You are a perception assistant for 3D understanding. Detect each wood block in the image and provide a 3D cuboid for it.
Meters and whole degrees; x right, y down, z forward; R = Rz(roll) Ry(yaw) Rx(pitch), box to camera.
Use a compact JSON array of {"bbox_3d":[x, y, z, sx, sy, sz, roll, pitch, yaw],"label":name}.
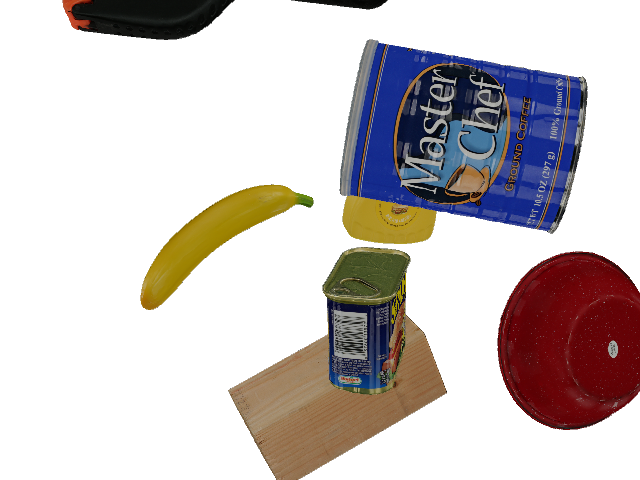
[{"bbox_3d":[0.019,0.164,1.152,0.206,0.091,0.090,-28,30,-9],"label":"wood block"}]

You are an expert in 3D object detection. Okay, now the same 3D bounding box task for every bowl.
[{"bbox_3d":[0.238,0.091,0.935,0.161,0.162,0.055,0,2,-22],"label":"bowl"}]

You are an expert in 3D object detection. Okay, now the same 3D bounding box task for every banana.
[{"bbox_3d":[-0.100,-0.001,1.023,0.198,0.069,0.037,-31,40,2],"label":"banana"}]

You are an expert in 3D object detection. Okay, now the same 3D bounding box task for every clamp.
[{"bbox_3d":[-0.067,-0.184,0.712,0.210,0.164,0.036,-31,-17,-9],"label":"clamp"}]

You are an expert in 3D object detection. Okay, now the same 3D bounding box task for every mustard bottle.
[{"bbox_3d":[0.084,-0.092,1.097,0.096,0.192,0.058,3,26,-14],"label":"mustard bottle"}]

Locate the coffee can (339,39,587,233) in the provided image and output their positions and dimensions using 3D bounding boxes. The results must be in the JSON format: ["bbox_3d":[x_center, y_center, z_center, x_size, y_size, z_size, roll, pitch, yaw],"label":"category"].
[{"bbox_3d":[0.090,-0.067,0.691,0.140,0.103,0.103,11,1,4],"label":"coffee can"}]

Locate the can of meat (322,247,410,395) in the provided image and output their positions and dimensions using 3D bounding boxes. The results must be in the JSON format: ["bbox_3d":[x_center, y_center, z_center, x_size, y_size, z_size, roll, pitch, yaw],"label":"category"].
[{"bbox_3d":[0.038,0.063,0.849,0.057,0.084,0.102,4,22,13],"label":"can of meat"}]
